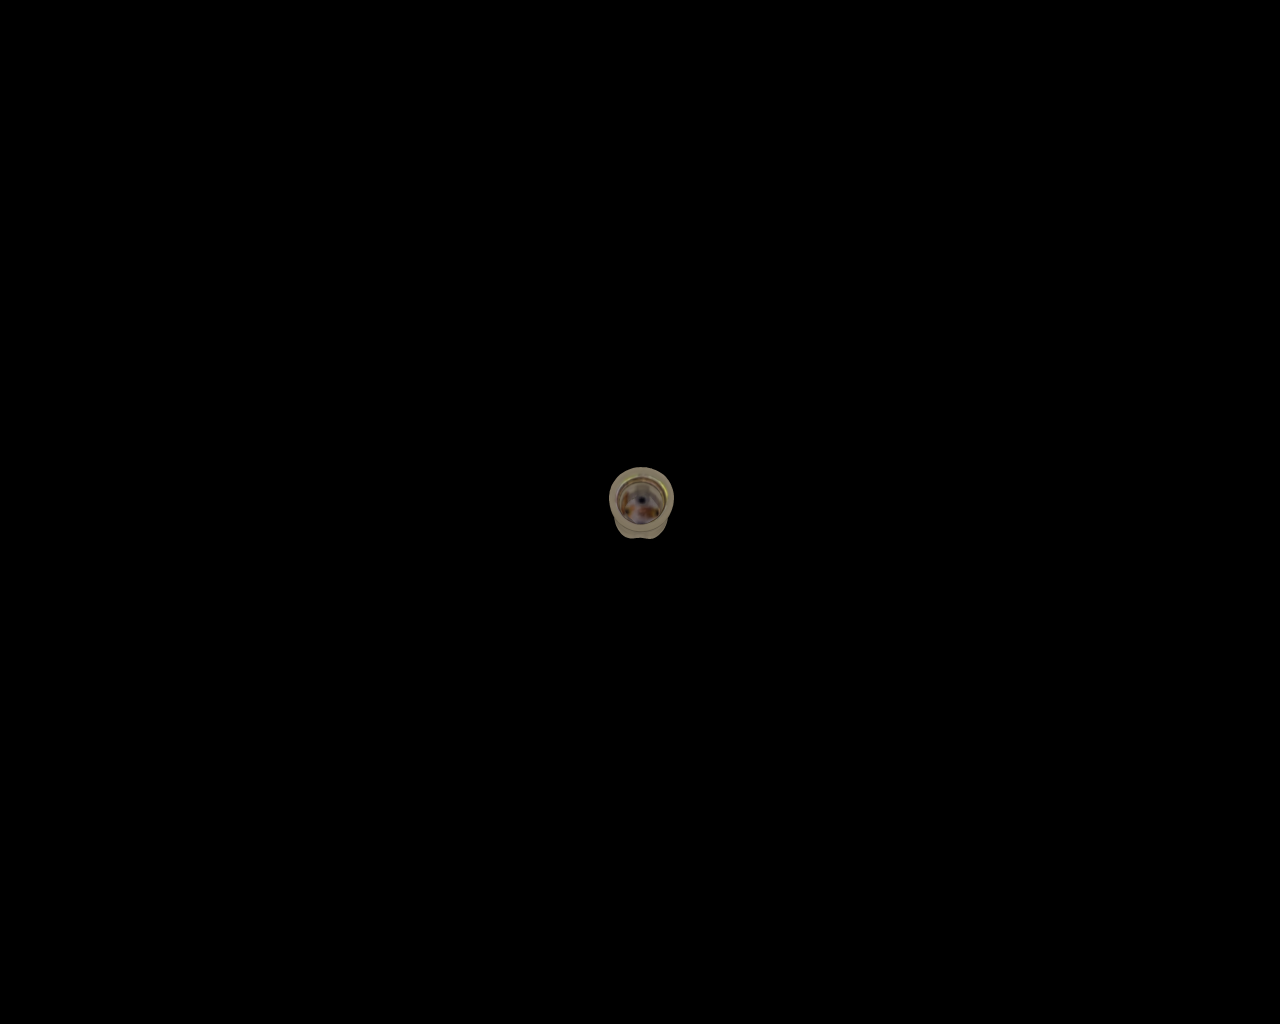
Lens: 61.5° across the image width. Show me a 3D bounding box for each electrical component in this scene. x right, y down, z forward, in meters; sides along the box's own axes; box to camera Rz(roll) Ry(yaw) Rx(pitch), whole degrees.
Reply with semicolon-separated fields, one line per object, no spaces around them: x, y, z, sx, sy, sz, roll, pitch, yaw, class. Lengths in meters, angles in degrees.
0.001;-0.003;0.650;0.040;0.040;0.046;0;-17;0;electrical component
